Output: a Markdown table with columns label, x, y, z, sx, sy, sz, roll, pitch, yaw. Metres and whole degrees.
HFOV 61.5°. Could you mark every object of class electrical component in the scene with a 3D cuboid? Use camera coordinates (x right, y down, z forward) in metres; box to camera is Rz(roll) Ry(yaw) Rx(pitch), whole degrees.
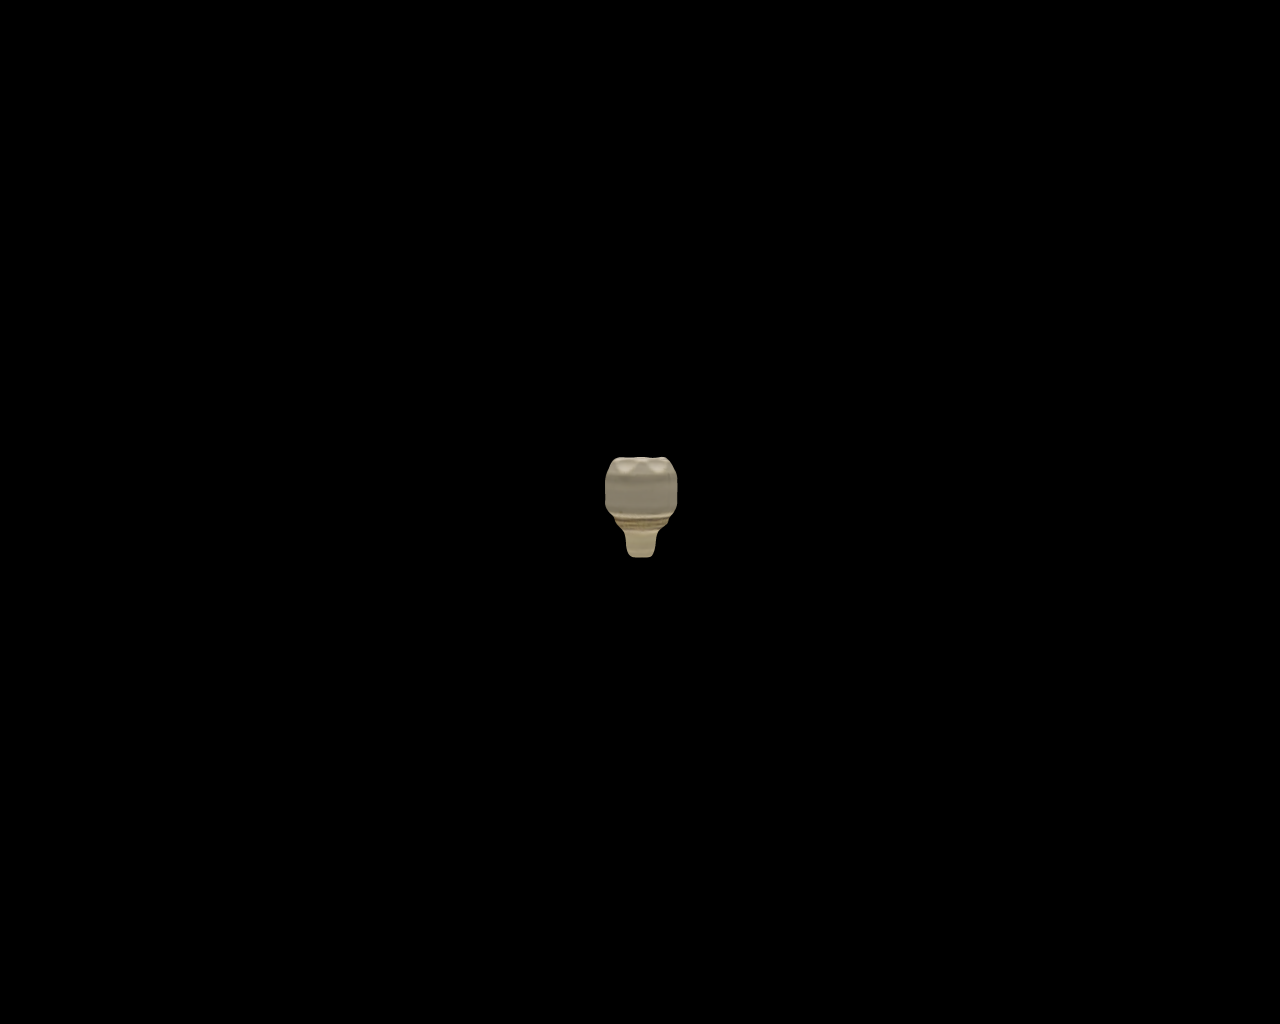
| label | x | y | z | sx | sy | sz | roll | pitch | yaw |
| --- | --- | --- | --- | --- | --- | --- | --- | --- | --- |
| electrical component | 0.001 | -0.003 | 0.650 | 0.043 | 0.062 | 0.043 | 0 | 5 | 0 |
